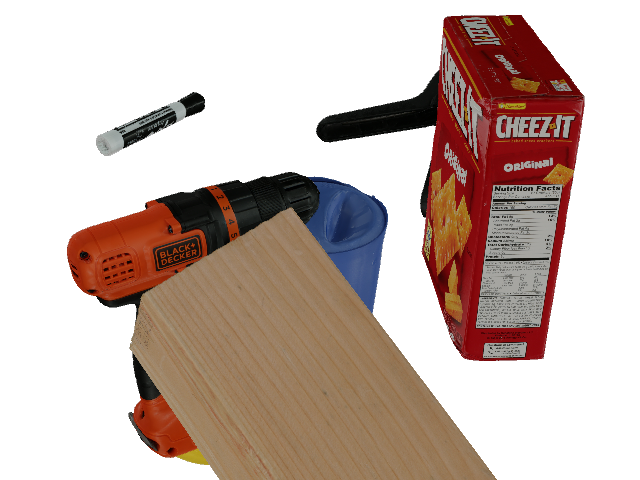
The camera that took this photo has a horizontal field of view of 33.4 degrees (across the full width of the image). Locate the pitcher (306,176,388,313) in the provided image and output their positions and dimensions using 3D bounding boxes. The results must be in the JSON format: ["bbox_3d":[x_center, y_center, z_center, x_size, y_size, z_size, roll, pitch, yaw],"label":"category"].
[{"bbox_3d":[-0.013,0.071,1.080,0.149,0.243,0.145,-3,35,-8],"label":"pitcher"}]

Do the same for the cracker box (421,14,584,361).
[{"bbox_3d":[0.128,-0.041,0.804,0.072,0.214,0.164,-2,31,-5],"label":"cracker box"}]

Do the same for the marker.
[{"bbox_3d":[-0.144,-0.103,0.929,0.020,0.020,0.120,0,24,42],"label":"marker"}]

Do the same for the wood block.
[{"bbox_3d":[0.003,0.101,0.524,0.090,0.206,0.090,-32,-13,-24],"label":"wood block"}]

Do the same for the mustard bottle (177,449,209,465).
[{"bbox_3d":[-0.126,0.198,1.314,0.096,0.058,0.191,2,25,2],"label":"mustard bottle"}]

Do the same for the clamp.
[{"bbox_3d":[0.122,-0.110,0.983,0.209,0.036,0.165,-30,49,-12],"label":"clamp"}]

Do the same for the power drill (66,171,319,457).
[{"bbox_3d":[-0.078,0.051,0.766,0.184,0.188,0.057,-17,29,-22],"label":"power drill"}]
